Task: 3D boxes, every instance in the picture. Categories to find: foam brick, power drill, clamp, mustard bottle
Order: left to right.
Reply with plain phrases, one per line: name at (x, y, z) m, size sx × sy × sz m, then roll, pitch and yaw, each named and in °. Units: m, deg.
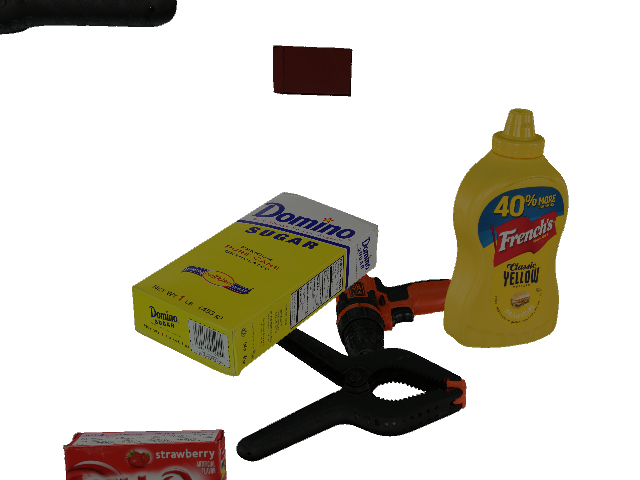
clamp at (-0.173, -0.141, 0.604) m, size 0.171 × 0.039 × 0.120 m, roll -6°, pitch 23°, yaw -13°
foam brick at (-0.009, -0.182, 1.149) m, size 0.078 × 0.051 × 0.053 m, roll 0°, pitch 11°, yaw -13°
clamp at (0.027, 0.146, 0.988) m, size 0.210 × 0.036 × 0.164 m, roll 6°, pitch 44°, yaw 13°
power drill at (0.110, 0.082, 1.204) m, size 0.187 × 0.057 × 0.184 m, roll -3°, pitch 27°, yaw -3°
mustard bottle at (0.153, -0.011, 0.863) m, size 0.096 × 0.192 × 0.058 m, roll -5°, pitch 21°, yaw -20°

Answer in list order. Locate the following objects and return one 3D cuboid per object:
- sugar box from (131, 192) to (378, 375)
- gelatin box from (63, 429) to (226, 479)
sugar box at (-0.043, 0.025, 0.779) m, size 0.093 × 0.048 × 0.175 m, roll 21°, pitch 39°, yaw 28°
gelatin box at (-0.097, 0.146, 0.601) m, size 0.089 × 0.073 × 0.030 m, roll -2°, pitch 6°, yaw 2°
